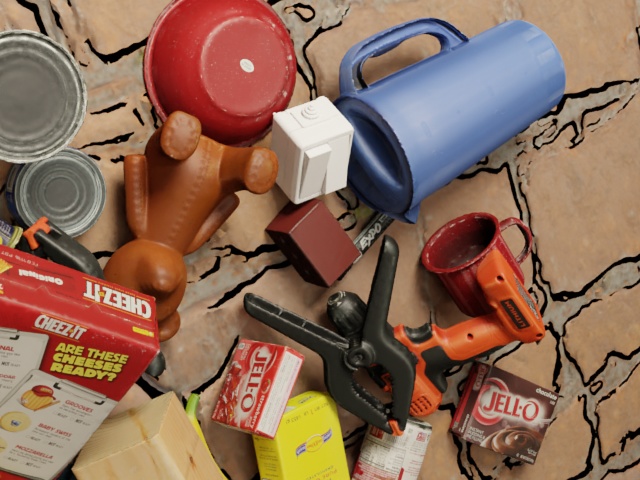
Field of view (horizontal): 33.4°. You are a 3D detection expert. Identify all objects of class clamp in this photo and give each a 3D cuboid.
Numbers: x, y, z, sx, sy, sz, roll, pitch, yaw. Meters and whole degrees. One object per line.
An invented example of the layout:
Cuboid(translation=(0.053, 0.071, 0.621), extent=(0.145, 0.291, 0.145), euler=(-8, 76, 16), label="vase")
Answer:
Cuboid(translation=(-0.224, 0.065, 0.944), extent=(0.120, 0.039, 0.171), euler=(-24, 105, 17), label="clamp")
Cuboid(translation=(0.044, 0.102, 1.064), extent=(0.165, 0.036, 0.210), euler=(-29, 107, 15), label="clamp")

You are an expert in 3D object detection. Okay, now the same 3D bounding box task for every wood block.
Cuboid(translation=(-0.133, 0.260, 0.997), extent=(0.090, 0.091, 0.206), euler=(-24, 106, 10), label="wood block")

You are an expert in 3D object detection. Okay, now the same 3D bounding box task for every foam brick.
Cuboid(translation=(-0.007, 0.001, 1.077), extent=(0.051, 0.053, 0.078), euler=(-44, 114, -17), label="foam brick")

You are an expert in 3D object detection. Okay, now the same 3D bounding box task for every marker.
Cuboid(translation=(0.050, -0.002, 1.127), extent=(0.121, 0.020, 0.020), euler=(-48, 116, -15), label="marker")

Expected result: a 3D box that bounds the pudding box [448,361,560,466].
Cuboid(translation=(0.212, 0.199, 1.231), extent=(0.113, 0.039, 0.090), euler=(24, 85, -29), label="pudding box")

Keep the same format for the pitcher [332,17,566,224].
Cuboid(translation=(0.131, -0.143, 1.094), extent=(0.242, 0.145, 0.149), euler=(-32, 152, -25), label="pitcher")

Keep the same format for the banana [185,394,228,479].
Cuboid(translation=(-0.092, 0.248, 1.073), extent=(0.069, 0.037, 0.197), euler=(-41, 113, -18), label="banana")

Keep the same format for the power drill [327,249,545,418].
Cuboid(translation=(0.122, 0.087, 1.108), extent=(0.188, 0.057, 0.184), euler=(-30, 121, 19), label="power drill")

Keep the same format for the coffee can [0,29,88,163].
Cuboid(translation=(-0.260, -0.117, 0.873), extent=(0.102, 0.140, 0.103), euler=(-4, 99, -28), label="coffee can")

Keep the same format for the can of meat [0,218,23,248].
Cuboid(translation=(-0.319, 0.008, 0.907), extent=(0.083, 0.058, 0.102), euler=(38, 77, -24), label="can of meat")

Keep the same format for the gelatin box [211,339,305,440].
Cuboid(translation=(-0.062, 0.145, 1.046), extent=(0.030, 0.073, 0.089), euler=(32, 72, -38), label="gelatin box")

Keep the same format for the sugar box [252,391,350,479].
Cuboid(translation=(-0.013, 0.252, 1.090), extent=(0.093, 0.048, 0.176), euler=(-18, 97, -44), label="sugar box")

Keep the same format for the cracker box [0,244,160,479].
Cuboid(translation=(-0.256, 0.111, 0.886), extent=(0.164, 0.072, 0.214), euler=(22, 124, -29), label="cracker box")

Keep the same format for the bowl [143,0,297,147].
Cuboid(translation=(-0.082, -0.164, 1.013), extent=(0.161, 0.055, 0.162), euler=(-4, 99, -29), label="bowl")

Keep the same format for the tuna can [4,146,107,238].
Cuboid(translation=(-0.236, -0.043, 0.957), extent=(0.086, 0.034, 0.086), euler=(-4, 99, -28), label="tuna can")

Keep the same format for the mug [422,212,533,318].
Cuboid(translation=(0.179, 0.023, 1.158), extent=(0.117, 0.093, 0.081), euler=(-37, 118, -2), label="mug")

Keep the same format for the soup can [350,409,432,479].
Cuboid(translation=(0.074, 0.237, 1.144), extent=(0.068, 0.069, 0.102), euler=(20, 86, -29), label="soup can")
